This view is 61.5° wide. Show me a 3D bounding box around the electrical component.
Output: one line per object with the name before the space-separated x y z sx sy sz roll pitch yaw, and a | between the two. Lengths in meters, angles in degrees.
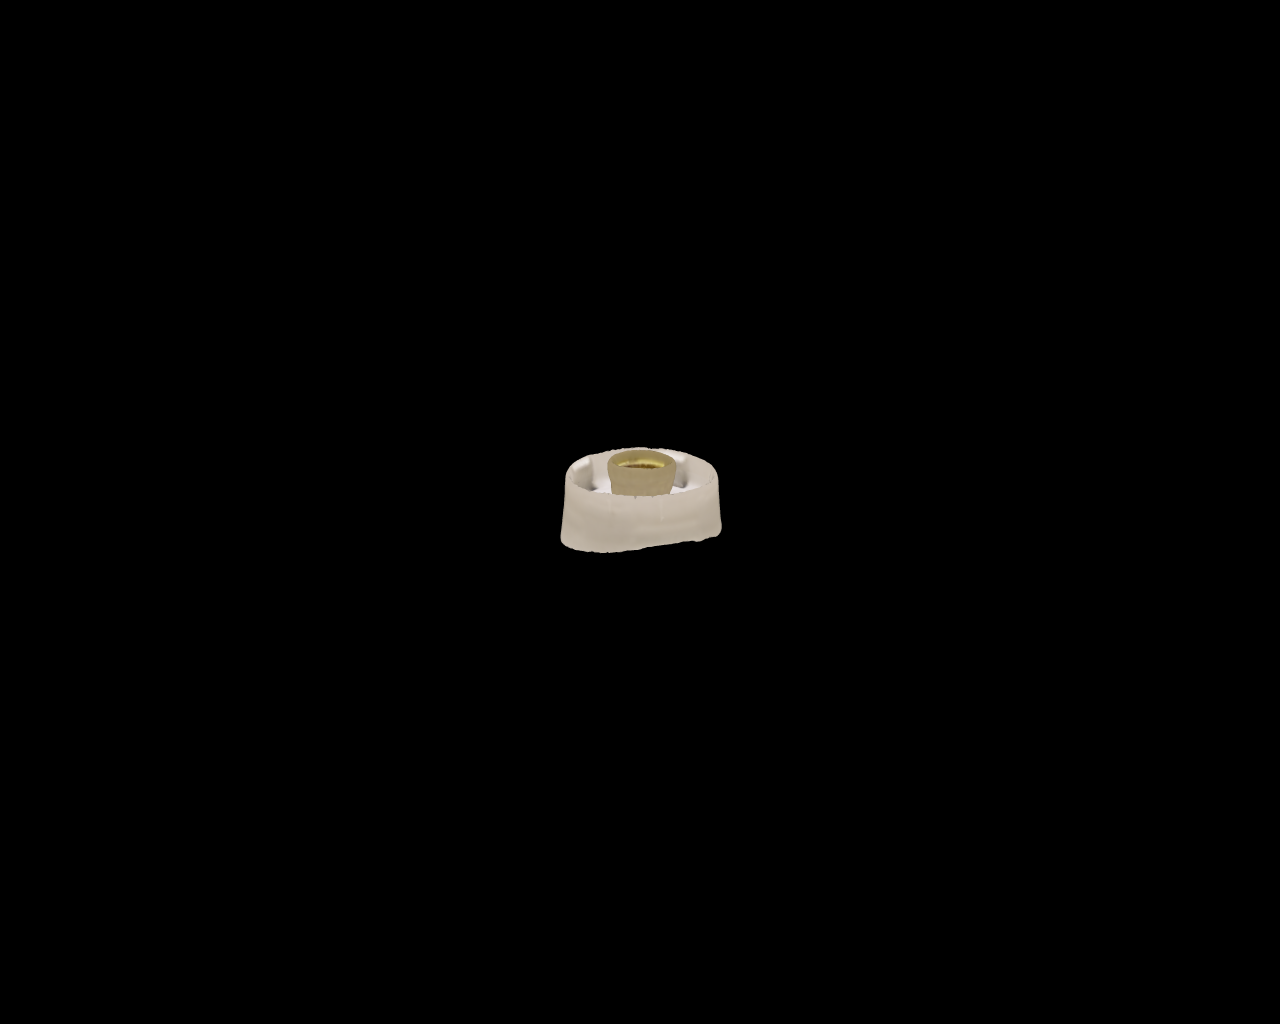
electrical component | 0.001 -0.003 0.650 0.099 0.064 0.099 0 22 0
